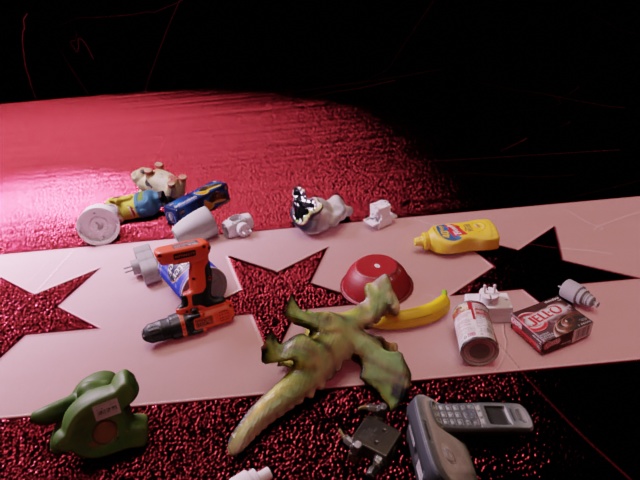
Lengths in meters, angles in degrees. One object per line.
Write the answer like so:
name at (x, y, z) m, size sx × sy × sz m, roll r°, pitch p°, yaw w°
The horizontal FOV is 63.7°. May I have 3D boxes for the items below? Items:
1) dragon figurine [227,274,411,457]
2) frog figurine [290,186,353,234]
dragon figurine at (0.035, 0.210, 0.879) m, size 0.243 × 0.119 × 0.420 m, roll 12°, pitch 46°, yaw 15°
frog figurine at (0.004, -0.069, 1.374) m, size 0.138 × 0.123 × 0.158 m, roll 12°, pitch -3°, yaw 42°
